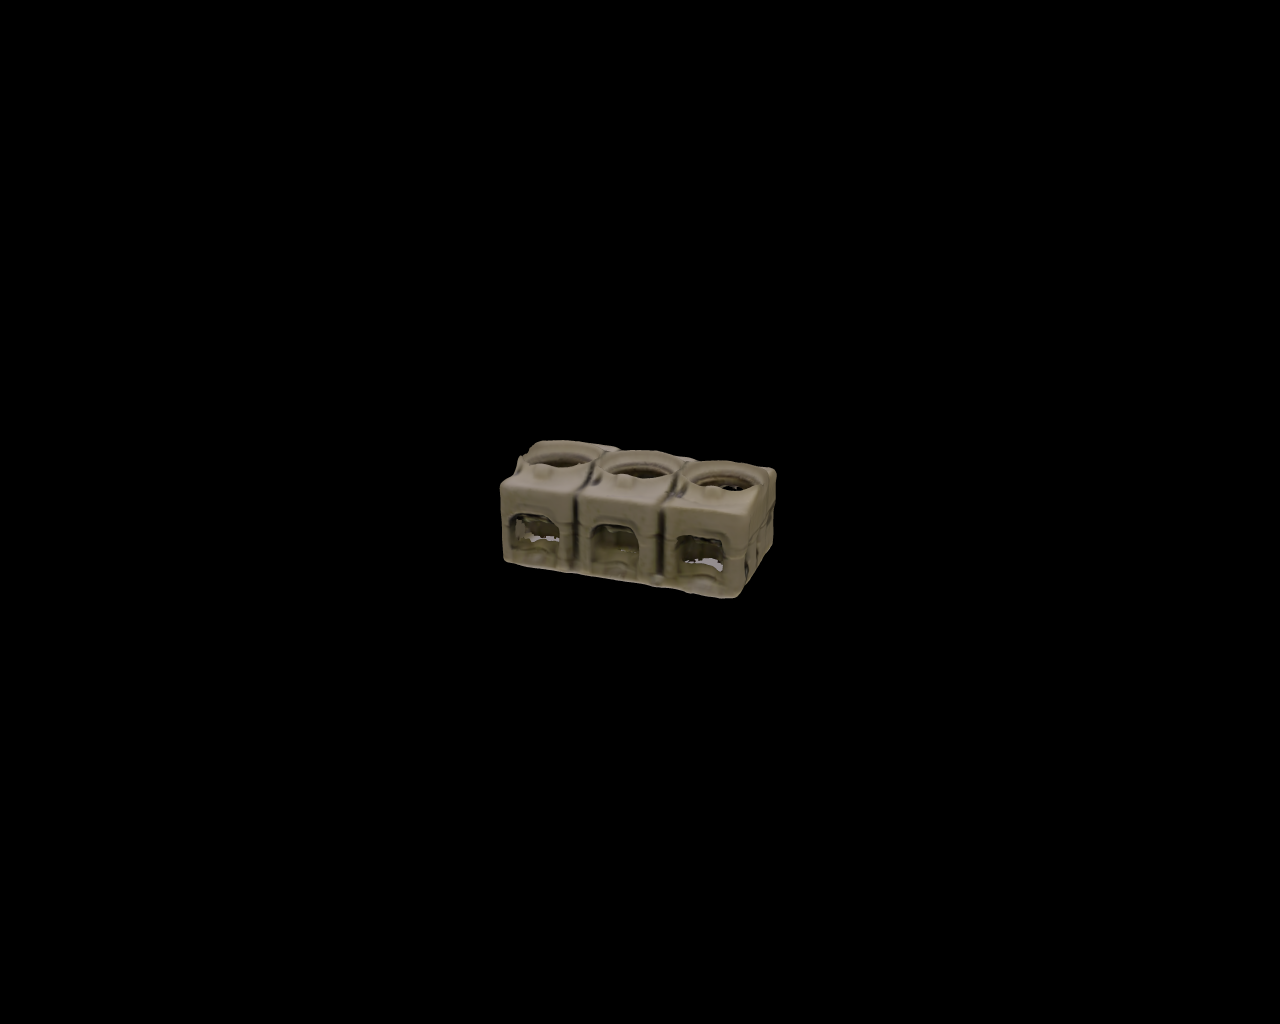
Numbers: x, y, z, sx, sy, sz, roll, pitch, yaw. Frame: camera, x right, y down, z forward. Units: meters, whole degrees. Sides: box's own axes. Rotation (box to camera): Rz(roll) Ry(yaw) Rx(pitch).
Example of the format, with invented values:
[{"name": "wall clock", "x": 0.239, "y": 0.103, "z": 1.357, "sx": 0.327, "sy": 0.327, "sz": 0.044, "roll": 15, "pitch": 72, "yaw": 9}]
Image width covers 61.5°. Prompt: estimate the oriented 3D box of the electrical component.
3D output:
[{"name": "electrical component", "x": 0.001, "y": -0.003, "z": 0.650, "sx": 0.150, "sy": 0.061, "sz": 0.090, "roll": 8, "pitch": 24, "yaw": 18}]
